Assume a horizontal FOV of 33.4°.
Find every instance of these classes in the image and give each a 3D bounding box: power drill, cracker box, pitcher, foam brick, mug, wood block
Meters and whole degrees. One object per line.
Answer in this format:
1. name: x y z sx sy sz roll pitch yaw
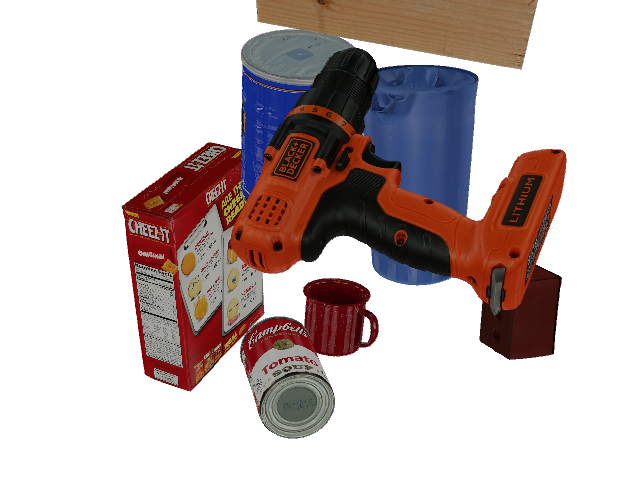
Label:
1. power drill: 0.056 -0.041 0.685 0.188 0.184 0.057 15 -31 18
2. cracker box: -0.131 0.026 1.144 0.072 0.214 0.164 13 34 24
3. pitcher: 0.120 -0.080 1.243 0.149 0.243 0.145 -5 23 -7
4. foam brick: 0.184 0.064 0.988 0.051 0.078 0.053 -7 19 -25
5. mug: 0.029 0.111 1.470 0.117 0.081 0.093 18 25 30
6. wood block: 0.061 -0.206 0.800 0.206 0.090 0.091 12 -31 7

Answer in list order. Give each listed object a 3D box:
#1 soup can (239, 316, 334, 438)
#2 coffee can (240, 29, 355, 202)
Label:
1. soup can: -0.031 0.121 0.950 0.068 0.068 0.102 0 24 -14
2. coffee can: -0.021 -0.106 0.964 0.103 0.140 0.103 2 34 -2
